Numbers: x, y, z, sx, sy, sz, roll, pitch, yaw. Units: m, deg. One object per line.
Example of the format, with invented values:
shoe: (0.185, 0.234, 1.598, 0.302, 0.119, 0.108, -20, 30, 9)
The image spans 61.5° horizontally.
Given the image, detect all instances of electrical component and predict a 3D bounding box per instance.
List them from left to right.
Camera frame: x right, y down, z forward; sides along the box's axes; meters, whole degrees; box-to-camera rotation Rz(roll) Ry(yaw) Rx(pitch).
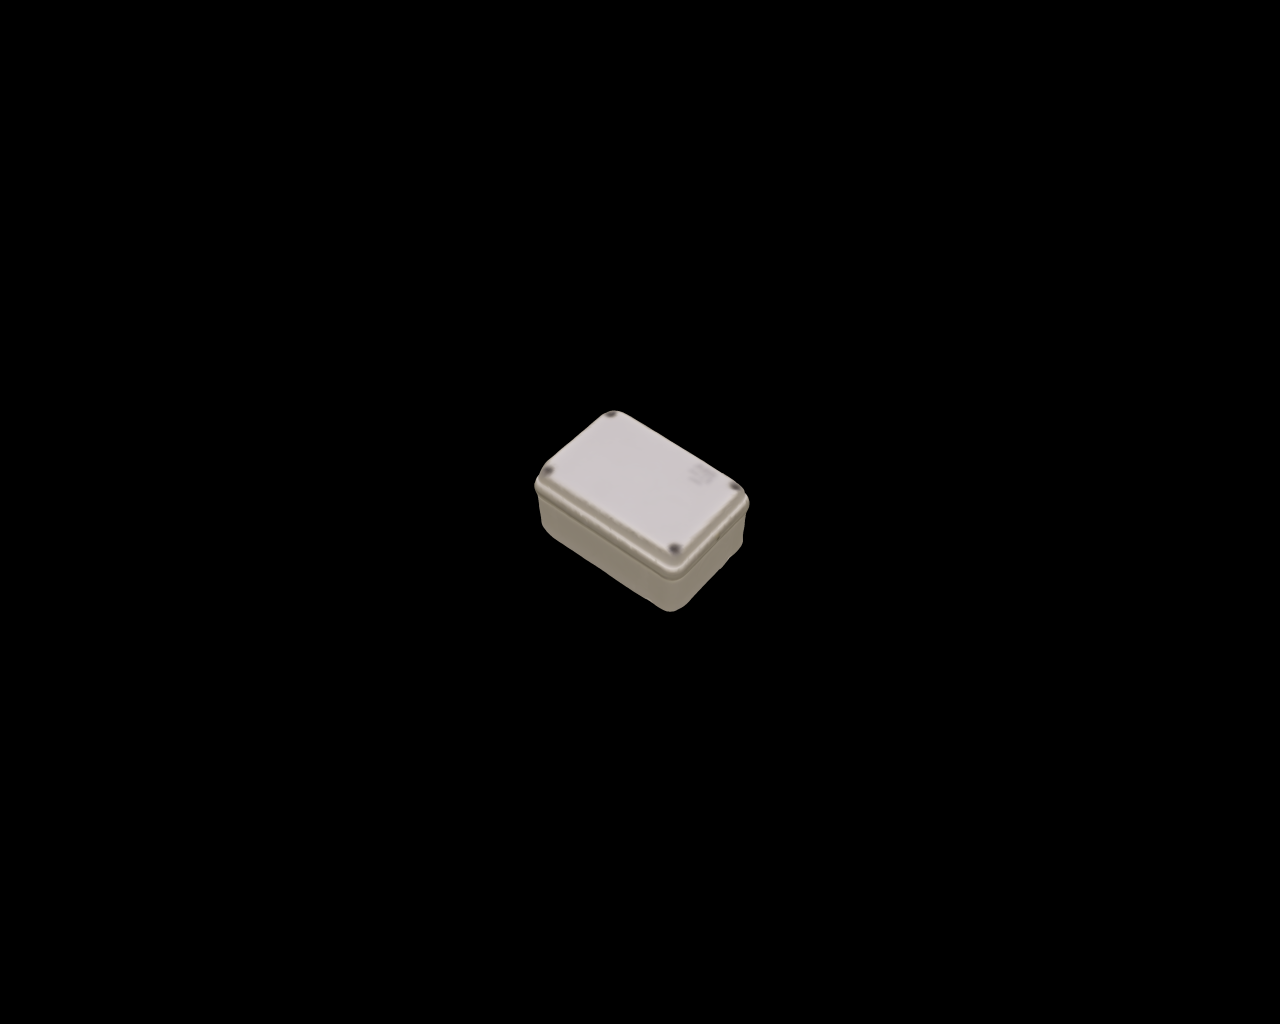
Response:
electrical component: (0.001, -0.003, 0.650, 0.113, 0.057, 0.078, 33, 58, 24)
